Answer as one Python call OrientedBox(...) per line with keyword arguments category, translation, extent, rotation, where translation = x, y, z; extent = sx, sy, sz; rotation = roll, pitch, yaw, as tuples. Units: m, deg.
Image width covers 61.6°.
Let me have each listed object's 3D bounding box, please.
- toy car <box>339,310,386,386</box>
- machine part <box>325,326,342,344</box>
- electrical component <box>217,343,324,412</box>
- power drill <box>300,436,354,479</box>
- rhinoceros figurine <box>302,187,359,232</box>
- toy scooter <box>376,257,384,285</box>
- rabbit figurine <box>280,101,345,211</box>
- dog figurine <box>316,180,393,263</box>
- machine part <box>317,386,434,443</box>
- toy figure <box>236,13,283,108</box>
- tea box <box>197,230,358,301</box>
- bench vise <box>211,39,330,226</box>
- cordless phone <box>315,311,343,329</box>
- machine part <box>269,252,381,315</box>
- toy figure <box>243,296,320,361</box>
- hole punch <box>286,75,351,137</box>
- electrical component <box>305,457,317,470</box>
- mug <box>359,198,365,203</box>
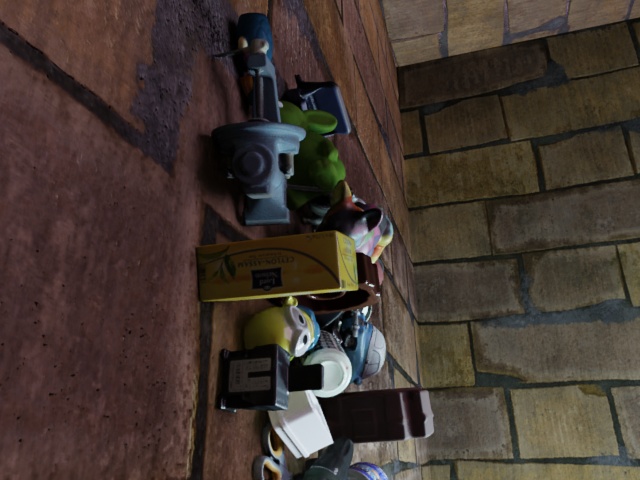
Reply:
OrientedBox(category="toy car", translation=(0.081, 0.220, 1.078), extent=(0.109, 0.103, 0.161), rotation=(-81, -175, -61))
OrientedBox(category="machine part", translation=(0.009, 0.198, 0.970), extent=(0.039, 0.084, 0.138), rotation=(41, -11, 21))
OrientedBox(category="electrical component", translation=(-0.058, 0.164, 0.635), extent=(0.047, 0.119, 0.075), rotation=(55, 34, -60))
OrientedBox(category="power drill", translation=(0.052, 0.376, 0.732), extent=(0.232, 0.208, 0.085), rotation=(-34, 132, -47))
OrientedBox(category="rhinoceros figurine", translation=(0.020, -0.065, 1.044), extent=(0.190, 0.112, 0.073), rotation=(69, 22, -65))
OrientedBox(category="toy scooter", translation=(0.059, 0.040, 1.143), extent=(0.184, 0.075, 0.135), rotation=(50, 25, 0))
OrientedBox(category="rabbit figurine", translation=(-0.027, -0.161, 0.889), extent=(0.170, 0.121, 0.159), rotation=(58, 41, -15))
OrientedBox(category="dog figurine", translation=(0.061, -0.027, 0.882), extent=(0.191, 0.108, 0.219), rotation=(-41, 166, -25))
OrientedBox(category="machine part", translation=(0.099, 0.317, 0.979), extent=(0.201, 0.201, 0.087), rotation=(43, 40, -66))
OrientedBox(category="toy figure", translation=(-0.093, -0.261, 0.818), extent=(0.058, 0.064, 0.154), rotation=(-167, -109, -66))
OrientedBox(category="tea box", translation=(-0.047, 0.034, 0.637), extent=(0.098, 0.170, 0.068), rotation=(24, 62, -74))
OrientedBox(category="bench vise", translation=(-0.074, -0.141, 0.727), extent=(0.223, 0.129, 0.240), rotation=(2, 85, -77))
OrientedBox(category="cordless phone", translation=(0.016, 0.138, 1.013), extent=(0.147, 0.089, 0.184), rotation=(-75, 167, -56))
OrientedBox(category="machine part", translation=(0.007, 0.067, 0.830), extent=(0.179, 0.179, 0.056), rotation=(51, 31, -63))
OrientedBox(category="toy figure", translation=(-0.049, 0.132, 0.761), extent=(0.082, 0.089, 0.180), rotation=(56, 2, 7))
OrientedBox(category="hole punch", translation=(-0.018, -0.233, 1.021), extent=(0.092, 0.116, 0.142), rotation=(-41, 125, -26))
OrientedBox(category="electrical component", translation=(0.003, 0.394, 0.871), extent=(0.102, 0.045, 0.078), rotation=(76, 10, -64))
OrientedBox(category="mug", translation=(0.062, -0.037, 1.259), extent=(0.107, 0.081, 0.109), rotation=(-43, 129, -58))
